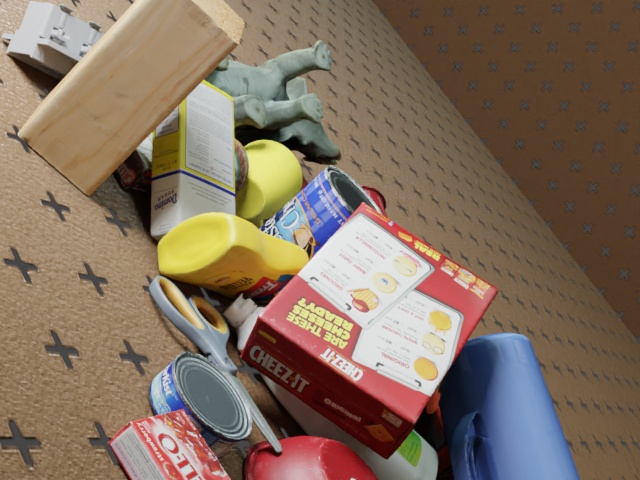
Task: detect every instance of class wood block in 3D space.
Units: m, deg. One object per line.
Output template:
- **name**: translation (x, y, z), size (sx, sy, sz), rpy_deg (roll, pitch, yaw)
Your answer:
- **wood block**: translation (-0.174, -0.153, 0.997), size (0.090, 0.206, 0.091), rpy_deg (42, 19, -18)

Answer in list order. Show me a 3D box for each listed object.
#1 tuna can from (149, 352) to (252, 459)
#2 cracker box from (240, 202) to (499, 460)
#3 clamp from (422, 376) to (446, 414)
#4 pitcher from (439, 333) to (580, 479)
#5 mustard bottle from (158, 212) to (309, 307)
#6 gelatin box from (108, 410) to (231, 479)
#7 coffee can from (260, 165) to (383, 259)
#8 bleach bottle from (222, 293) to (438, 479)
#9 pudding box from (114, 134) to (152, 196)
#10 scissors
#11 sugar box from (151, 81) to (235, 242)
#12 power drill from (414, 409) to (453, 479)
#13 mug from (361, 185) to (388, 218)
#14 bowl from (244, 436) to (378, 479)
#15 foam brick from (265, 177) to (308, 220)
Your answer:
- **tuna can**: translation (-0.096, 0.134, 0.861), size (0.086, 0.034, 0.086), rpy_deg (42, 18, -18)
- **cracker box**: translation (0.050, 0.078, 0.998), size (0.164, 0.072, 0.213), rpy_deg (33, 42, 8)
- **clamp**: translation (0.060, 0.102, 1.093), size (0.210, 0.164, 0.036), rpy_deg (-115, -166, -52)
- **pitcher**: translation (0.187, 0.221, 1.074), size (0.149, 0.145, 0.243), rpy_deg (99, -21, -67)
- **mustard bottle**: translation (-0.065, 0.028, 1.057), size (0.191, 0.096, 0.058), rpy_deg (25, 50, -53)
- **gelatin box**: translation (-0.103, 0.170, 0.776), size (0.089, 0.030, 0.073), rpy_deg (53, 18, 16)
- **coffee can**: translation (-0.008, 0.001, 1.176), size (0.102, 0.140, 0.103), rpy_deg (43, 18, -18)
- **bleach bottle**: translation (0.003, 0.151, 1.018), size (0.251, 0.068, 0.102), rpy_deg (45, 18, -3)
- **pudding box**: translation (-0.190, -0.096, 1.122), size (0.089, 0.039, 0.113), rpy_deg (15, 39, -60)
- **scissors**: translation (-0.080, 0.109, 0.952), size (0.202, 0.016, 0.096), rpy_deg (48, 12, 19)
- **sugar box**: translation (-0.129, -0.076, 1.090), size (0.093, 0.048, 0.176), rpy_deg (25, 61, -53)
- **power drill**: translation (0.170, 0.233, 1.243), size (0.187, 0.057, 0.184), rpy_deg (32, 24, -41)
- **mug**: translation (0.055, -0.005, 1.449), size (0.117, 0.093, 0.081), rpy_deg (83, -7, -47)
- **bowl**: translation (0.012, 0.222, 0.898), size (0.162, 0.055, 0.162), rpy_deg (43, 18, -18)
- **foam brick**: translation (-0.049, -0.059, 1.351), size (0.051, 0.053, 0.078), rpy_deg (53, 18, 16)
